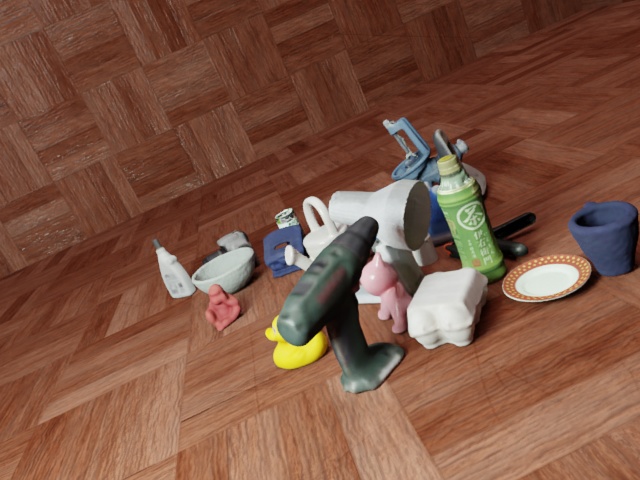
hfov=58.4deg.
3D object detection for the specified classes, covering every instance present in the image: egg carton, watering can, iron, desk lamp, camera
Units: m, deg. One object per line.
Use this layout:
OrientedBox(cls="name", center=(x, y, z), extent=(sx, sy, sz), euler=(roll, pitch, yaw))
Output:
OrientedBox(cls="egg carton", center=(0.196, 0.100, 0.875), extent=(0.107, 0.069, 0.150), euler=(-12, 22, 32))
OrientedBox(cls="watering can", center=(0.012, 0.004, 1.167), extent=(0.100, 0.194, 0.173), euler=(-4, 27, 46))
OrientedBox(cls="iron", center=(0.192, -0.061, 1.208), extent=(0.257, 0.142, 0.119), euler=(-11, 23, 34))
OrientedBox(cls="desk lamp", center=(0.113, 0.001, 1.020), extent=(0.202, 0.214, 0.118), euler=(-9, 24, 39))
OrientedBox(cls="camera", center=(-0.251, 0.038, 1.545), extent=(0.137, 0.101, 0.143), euler=(-28, 19, -12))

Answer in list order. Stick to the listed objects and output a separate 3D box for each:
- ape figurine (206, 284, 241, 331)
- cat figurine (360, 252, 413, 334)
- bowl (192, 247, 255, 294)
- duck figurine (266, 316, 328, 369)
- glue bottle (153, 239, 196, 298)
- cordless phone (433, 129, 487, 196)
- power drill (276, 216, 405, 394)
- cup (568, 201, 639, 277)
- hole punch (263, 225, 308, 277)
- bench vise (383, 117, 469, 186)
OrientedBox(cls="ape figurine", center=(-0.215, 0.138, 1.242), extent=(0.077, 0.092, 0.076), euler=(-20, 19, 12))
OrientedBox(cls="cat figurine", center=(0.113, 0.079, 0.959), extent=(0.067, 0.118, 0.127), euler=(-28, 19, -12))
OrientedBox(cls="bowl", center=(-0.226, 0.090, 1.416), extent=(0.167, 0.075, 0.167), euler=(-22, 19, 8))
OrientedBox(cls="duck figurine", center=(-0.044, 0.164, 0.972), extent=(0.104, 0.086, 0.077), euler=(-15, 21, 25))
OrientedBox(cls="glue bottle", center=(-0.396, 0.072, 1.517), extent=(0.078, 0.173, 0.037), euler=(-11, 23, 33))
OrientedBox(cls="cordless phone", center=(0.312, -0.179, 1.314), extent=(0.094, 0.185, 0.148), euler=(-16, 20, 23))
OrientedBox(cls="power drill", center=(0.044, 0.103, 0.835), extent=(0.075, 0.209, 0.230), euler=(-4, 28, 46))
OrientedBox(cls="cup", center=(0.418, -0.002, 0.840), extent=(0.091, 0.095, 0.118), euler=(-19, 19, 14))
OrientedBox(cls="hole punch", center=(-0.081, 0.025, 1.389), extent=(0.108, 0.091, 0.101), euler=(-21, 19, 10))
OrientedBox(cls="bench vise", center=(0.258, -0.225, 1.451), extent=(0.207, 0.220, 0.121), euler=(-26, 19, -4))
